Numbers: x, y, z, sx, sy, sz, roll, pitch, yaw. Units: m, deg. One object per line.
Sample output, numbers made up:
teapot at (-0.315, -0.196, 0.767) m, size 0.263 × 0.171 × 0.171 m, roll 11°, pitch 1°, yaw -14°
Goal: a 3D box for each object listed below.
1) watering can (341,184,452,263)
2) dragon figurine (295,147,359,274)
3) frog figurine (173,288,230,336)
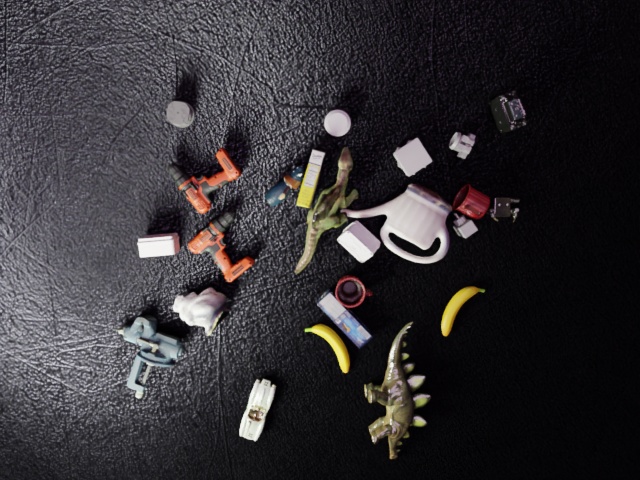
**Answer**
watering can at (0.256, -0.077, 1.597) m, size 0.349 × 0.104 × 0.224 m, roll 31°, pitch 93°, yaw 7°
dragon figurine at (0.005, -0.076, 1.512) m, size 0.122 × 0.242 × 0.410 m, roll 25°, pitch 91°, yaw 11°
frog figurine at (-0.373, 0.204, 1.604) m, size 0.160 × 0.120 × 0.140 m, roll 31°, pitch 61°, yaw 6°
